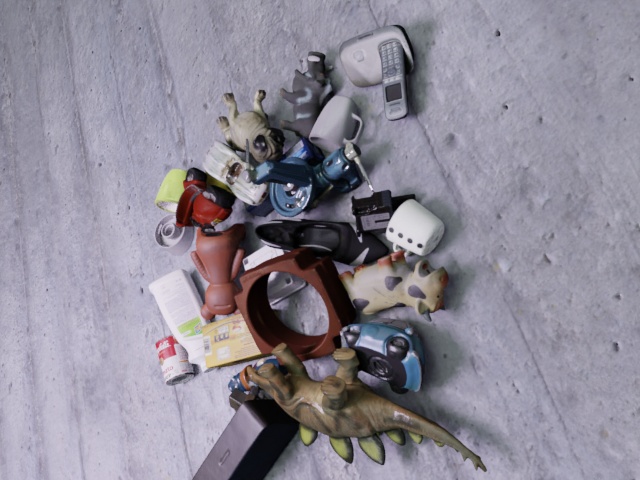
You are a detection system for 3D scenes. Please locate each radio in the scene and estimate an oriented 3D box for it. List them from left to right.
[{"bbox_3d":[-0.145,0.420,1.058,0.073,0.131,0.229,42,105,33],"label":"radio"}]

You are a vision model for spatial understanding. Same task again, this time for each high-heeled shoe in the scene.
[{"bbox_3d":[-0.002,-0.003,1.037,0.249,0.145,0.086,4,84,37],"label":"high-heeled shoe"}]

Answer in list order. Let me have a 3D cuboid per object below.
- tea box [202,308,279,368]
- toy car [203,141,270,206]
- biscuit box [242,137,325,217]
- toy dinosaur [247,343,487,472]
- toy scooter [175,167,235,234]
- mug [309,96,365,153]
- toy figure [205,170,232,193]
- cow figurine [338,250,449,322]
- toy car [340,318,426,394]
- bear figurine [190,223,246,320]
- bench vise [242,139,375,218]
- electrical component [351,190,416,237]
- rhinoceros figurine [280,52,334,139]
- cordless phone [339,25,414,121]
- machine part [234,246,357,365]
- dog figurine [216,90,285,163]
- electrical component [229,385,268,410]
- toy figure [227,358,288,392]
[{"bbox_3d":[-0.168,0.212,1.154,0.170,0.068,0.098,-18,71,29],"label":"tea box"},{"bbox_3d":[-0.184,-0.146,1.163,0.202,0.056,0.073,39,102,29],"label":"toy car"},{"bbox_3d":[-0.080,-0.133,1.168,0.203,0.062,0.059,-36,62,23],"label":"biscuit box"},{"bbox_3d":[0.045,0.288,0.928,0.472,0.105,0.198,4,125,39],"label":"toy dinosaur"},{"bbox_3d":[-0.264,-0.069,1.177,0.184,0.075,0.135,37,102,42],"label":"toy scooter"},{"bbox_3d":[0.042,-0.237,1.096,0.110,0.080,0.107,15,81,41],"label":"mug"},{"bbox_3d":[-0.244,-0.113,1.266,0.089,0.082,0.180,35,94,18],"label":"toy figure"},{"bbox_3d":[0.138,0.086,0.954,0.195,0.085,0.127,-21,92,39],"label":"cow figurine"},{"bbox_3d":[0.120,0.189,0.942,0.162,0.103,0.109,14,127,33],"label":"toy car"},{"bbox_3d":[-0.217,0.072,1.206,0.120,0.132,0.195,-7,109,0],"label":"bear figurine"},{"bbox_3d":[-0.037,-0.119,1.034,0.224,0.240,0.129,-23,71,40],"label":"bench vise"},{"bbox_3d":[0.121,-0.051,1.000,0.119,0.074,0.048,-5,46,7],"label":"electrical component"},{"bbox_3d":[-0.024,-0.311,1.159,0.112,0.073,0.190,0,81,35],"label":"rhinoceros figurine"},{"bbox_3d":[0.116,-0.314,1.061,0.147,0.088,0.184,-7,81,33],"label":"cordless phone"},{"bbox_3d":[-0.047,0.126,1.033,0.202,0.087,0.201,-21,98,30],"label":"machine part"},{"bbox_3d":[-0.147,-0.212,1.184,0.121,0.172,0.191,-17,62,-12],"label":"dog figurine"},{"bbox_3d":[-0.143,0.334,1.100,0.078,0.102,0.045,24,52,22],"label":"electrical component"},{"bbox_3d":[-0.128,0.286,1.119,0.154,0.057,0.064,-24,68,32],"label":"toy figure"}]
